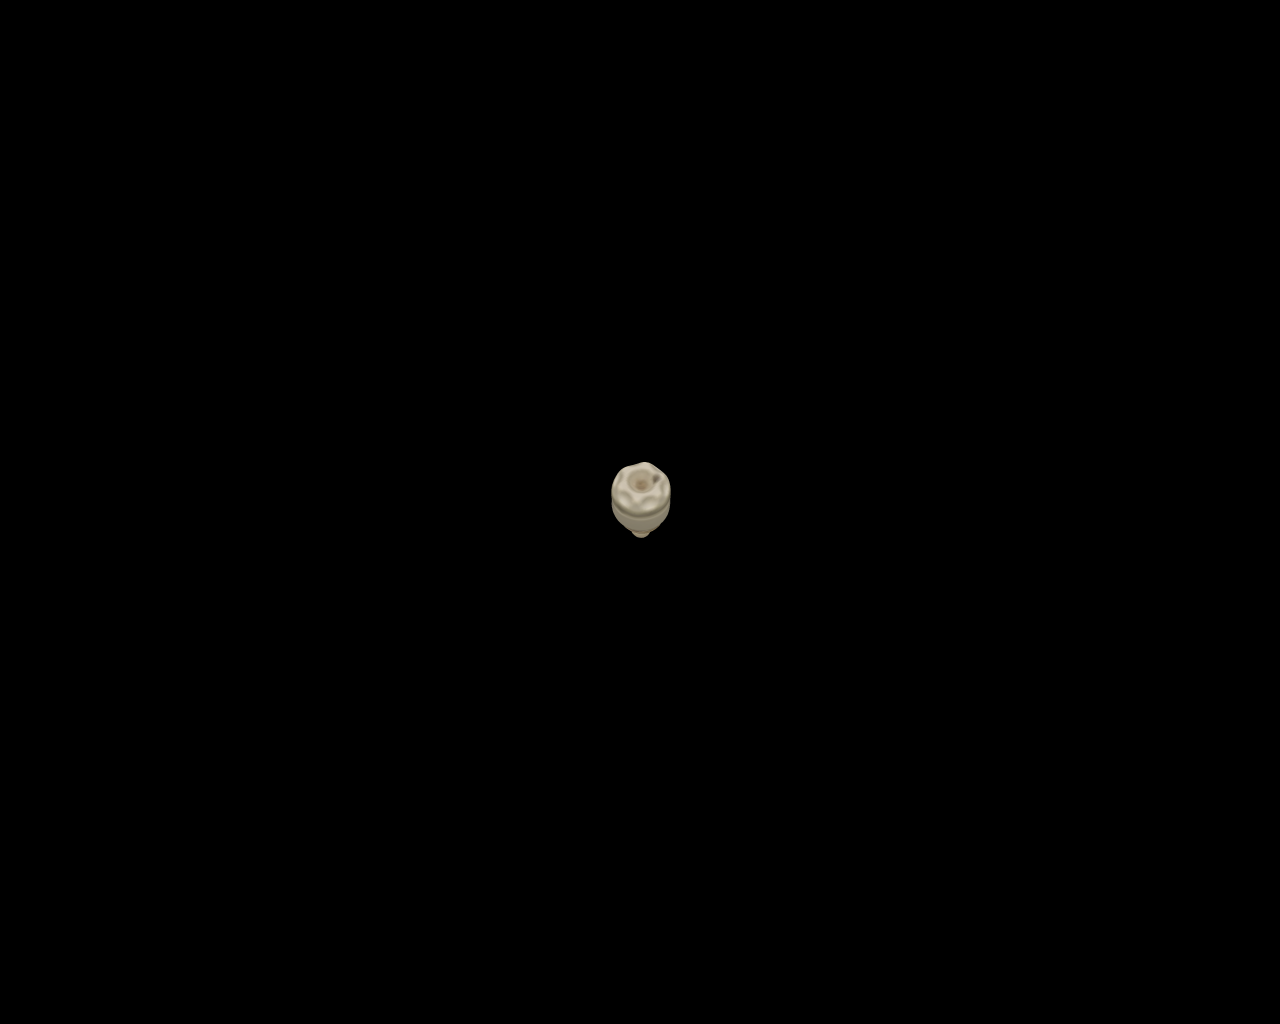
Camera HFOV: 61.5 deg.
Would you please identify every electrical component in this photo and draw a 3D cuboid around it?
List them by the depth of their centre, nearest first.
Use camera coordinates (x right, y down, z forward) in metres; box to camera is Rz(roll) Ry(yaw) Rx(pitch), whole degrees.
[{"bbox_3d":[0.001,-0.003,0.650,0.035,0.035,0.061,0,-32,0],"label":"electrical component"}]
